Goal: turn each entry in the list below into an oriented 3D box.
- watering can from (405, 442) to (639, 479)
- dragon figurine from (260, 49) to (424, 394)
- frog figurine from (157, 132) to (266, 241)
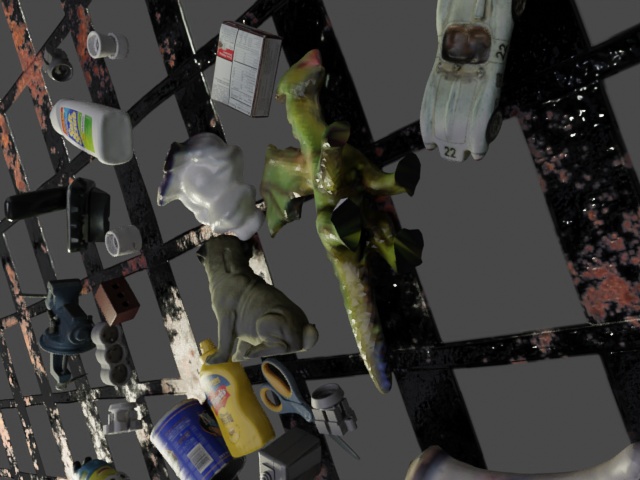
[{"bbox_3d":[0.190,0.300,0.543,0.226,0.105,0.342,23,116,35],"label":"watering can"},{"bbox_3d":[0.002,-0.033,0.653,0.244,0.123,0.407,15,109,55],"label":"dragon figurine"},{"bbox_3d":[-0.146,-0.079,0.763,0.159,0.125,0.135,24,112,-7],"label":"frog figurine"}]
